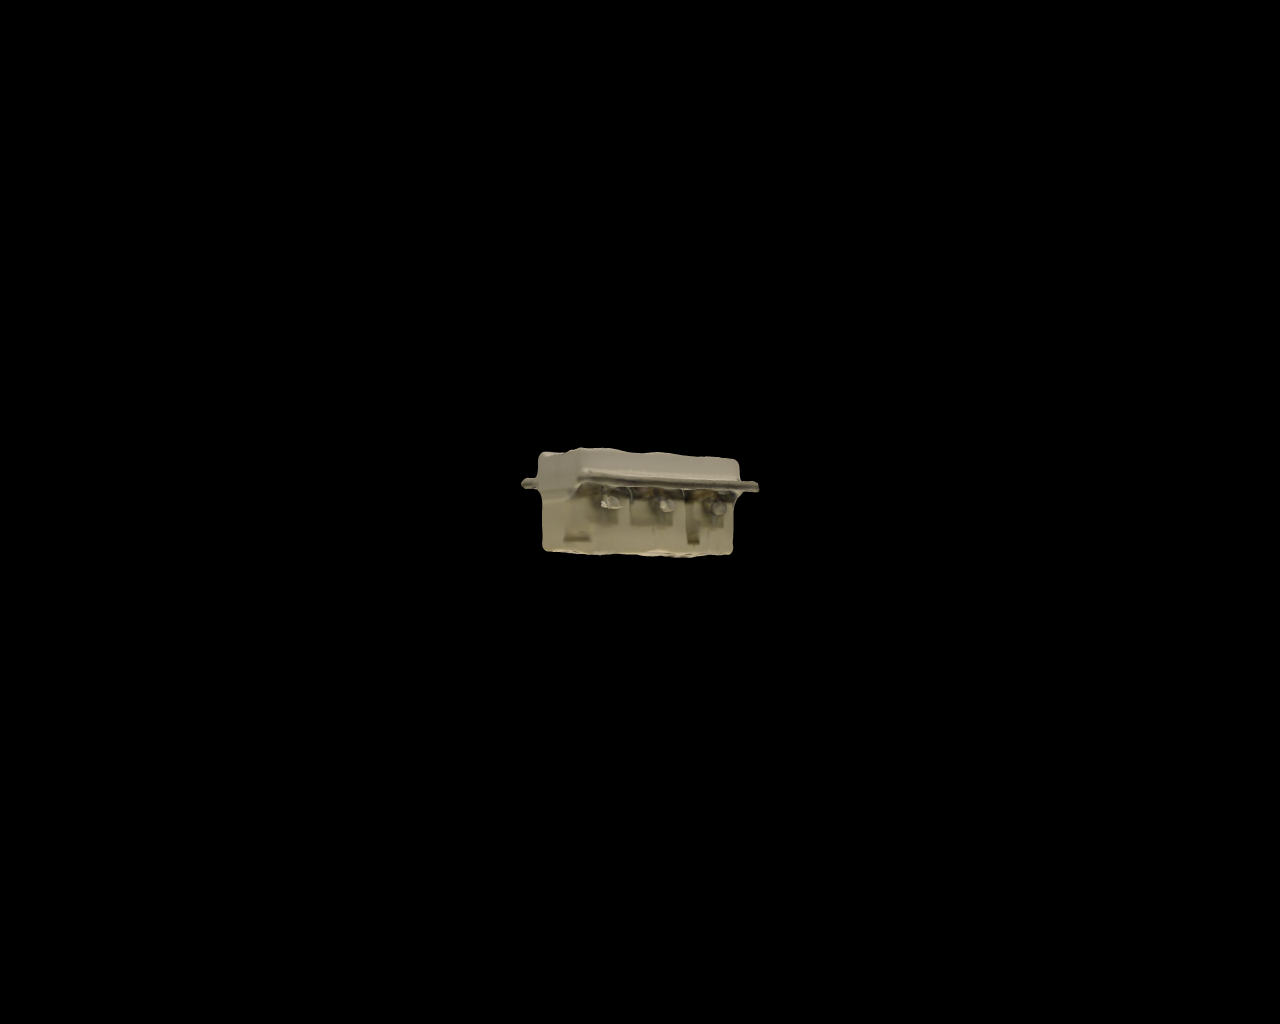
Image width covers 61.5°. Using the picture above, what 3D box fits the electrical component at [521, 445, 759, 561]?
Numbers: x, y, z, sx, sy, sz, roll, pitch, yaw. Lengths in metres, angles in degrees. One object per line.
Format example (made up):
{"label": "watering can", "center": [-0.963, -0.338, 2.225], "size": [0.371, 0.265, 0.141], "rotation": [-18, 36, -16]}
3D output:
{"label": "electrical component", "center": [0.001, -0.003, 0.650], "size": [0.121, 0.063, 0.078], "rotation": [3, -5, -37]}
